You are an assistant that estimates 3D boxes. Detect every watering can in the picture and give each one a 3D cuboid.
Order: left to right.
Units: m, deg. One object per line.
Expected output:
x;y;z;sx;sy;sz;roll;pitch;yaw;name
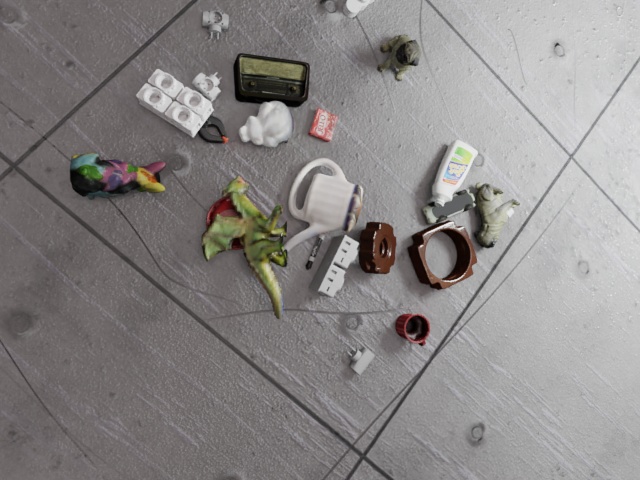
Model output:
0.005;-0.080;1.580;0.224;0.103;0.351;16;80;4;watering can

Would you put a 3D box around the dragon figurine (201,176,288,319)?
-0.216;0.017;1.474;0.243;0.121;0.413;1;83;0;dragon figurine

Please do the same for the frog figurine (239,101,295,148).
-0.163;-0.348;1.556;0.160;0.124;0.135;-11;110;-30;frog figurine
